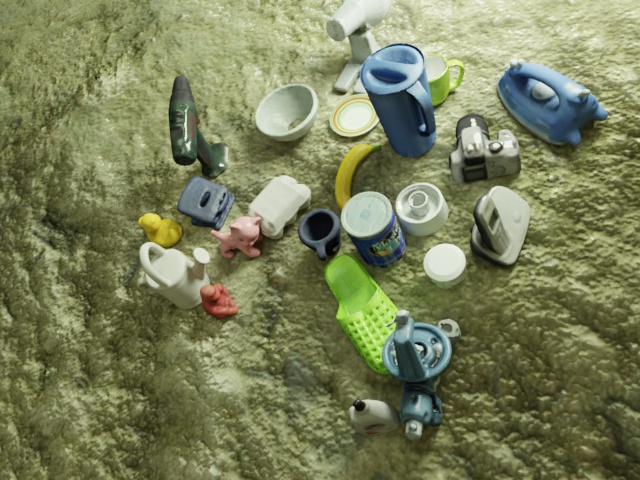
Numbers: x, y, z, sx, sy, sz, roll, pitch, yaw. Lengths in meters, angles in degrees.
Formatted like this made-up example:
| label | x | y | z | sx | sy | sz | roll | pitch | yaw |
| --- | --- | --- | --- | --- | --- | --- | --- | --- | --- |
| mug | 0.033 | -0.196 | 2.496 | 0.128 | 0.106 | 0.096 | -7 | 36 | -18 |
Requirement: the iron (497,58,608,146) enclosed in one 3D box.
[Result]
| label | x | y | z | sx | sy | sz | roll | pitch | yaw |
| --- | --- | --- | --- | --- | --- | --- | --- | --- | --- |
| iron | 0.460 | -0.312 | 1.191 | 0.119 | 0.142 | 0.257 | -42 | 56 | -5 |

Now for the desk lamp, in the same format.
| label | x | y | z | sx | sy | sz | roll | pitch | yaw |
| --- | --- | --- | --- | --- | --- | --- | --- | --- | --- |
| desk lamp | 0.095 | -0.501 | 1.397 | 0.117 | 0.214 | 0.203 | 19 | 70 | 29 |

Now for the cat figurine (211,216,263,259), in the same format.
| label | x | y | z | sx | sy | sz | roll | pitch | yaw |
| --- | --- | --- | --- | --- | --- | --- | --- | --- | --- |
| cat figurine | -0.184 | -0.013 | 1.291 | 0.127 | 0.118 | 0.067 | -5 | 61 | 19 |

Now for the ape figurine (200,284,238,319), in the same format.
| label | x | y | z | sx | sy | sz | roll | pitch | yaw |
| --- | --- | --- | --- | --- | --- | --- | --- | --- | --- |
| ape figurine | -0.229 | 0.128 | 1.245 | 0.076 | 0.092 | 0.078 | -5 | 61 | 19 |

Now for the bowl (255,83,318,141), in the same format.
| label | x | y | z | sx | sy | sz | roll | pitch | yaw |
| --- | --- | --- | --- | --- | --- | --- | --- | --- | --- |
| bowl | -0.074 | -0.307 | 1.439 | 0.167 | 0.075 | 0.167 | -9 | 59 | 17 |

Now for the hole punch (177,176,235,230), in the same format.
| label | x | y | z | sx | sy | sz | roll | pitch | yaw |
| --- | --- | --- | --- | --- | --- | --- | --- | --- | --- |
| hole punch | -0.275 | -0.092 | 1.387 | 0.100 | 0.091 | 0.109 | 10 | 66 | 26 |

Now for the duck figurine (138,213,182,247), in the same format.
| label | x | y | z | sx | sy | sz | roll | pitch | yaw |
| --- | --- | --- | --- | --- | --- | --- | --- | --- | --- |
| duck figurine | -0.398 | -0.032 | 1.405 | 0.104 | 0.086 | 0.077 | 13 | 68 | 27 |

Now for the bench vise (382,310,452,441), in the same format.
| label | x | y | z | sx | sy | sz | roll | pitch | yaw |
| --- | --- | --- | --- | --- | --- | --- | --- | --- | --- |
| bench vise | 0.168 | 0.216 | 0.961 | 0.121 | 0.220 | 0.207 | -19 | 57 | 11 |

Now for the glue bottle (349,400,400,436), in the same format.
| label | x | y | z | sx | sy | sz | roll | pitch | yaw |
| --- | --- | --- | --- | --- | --- | --- | --- | --- | --- |
| glue bottle | 0.084 | 0.298 | 0.977 | 0.078 | 0.173 | 0.037 | -20 | 57 | 10 |

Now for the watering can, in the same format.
| label | x | y | z | sx | sy | sz | roll | pitch | yaw |
| --- | --- | --- | --- | --- | --- | --- | --- | --- | --- |
| watering can | -0.324 | 0.066 | 1.255 | 0.173 | 0.194 | 0.100 | -38 | 55 | -2 |

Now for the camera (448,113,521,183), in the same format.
| label | x | y | z | sx | sy | sz | roll | pitch | yaw |
| --- | --- | --- | --- | --- | --- | --- | --- | --- | --- |
| camera | 0.339 | -0.206 | 1.203 | 0.143 | 0.101 | 0.137 | -9 | 59 | 17 |

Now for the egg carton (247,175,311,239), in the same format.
| label | x | y | z | sx | sy | sz | roll | pitch | yaw |
| --- | --- | --- | --- | --- | --- | --- | --- | --- | --- |
| egg carton | -0.094 | -0.077 | 1.321 | 0.107 | 0.070 | 0.150 | 33 | 78 | 33 |

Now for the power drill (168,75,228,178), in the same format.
| label | x | y | z | sx | sy | sz | roll | pitch | yaw |
| --- | --- | --- | --- | --- | --- | --- | --- | --- | --- |
| power drill | -0.308 | -0.262 | 1.425 | 0.075 | 0.209 | 0.229 | -13 | 58 | 15 |

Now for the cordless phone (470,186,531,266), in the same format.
| label | x | y | z | sx | sy | sz | roll | pitch | yaw |
| --- | --- | --- | --- | --- | --- | --- | --- | --- | --- |
| cordless phone | 0.331 | -0.049 | 1.067 | 0.093 | 0.185 | 0.148 | 12 | 67 | 27 |

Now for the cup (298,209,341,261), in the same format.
| label | x | y | z | sx | sy | sz | roll | pitch | yaw |
| --- | --- | --- | --- | --- | --- | --- | --- | --- | --- |
| cup | 0.011 | 0.004 | 1.218 | 0.091 | 0.095 | 0.117 | -15 | 58 | 13 |
